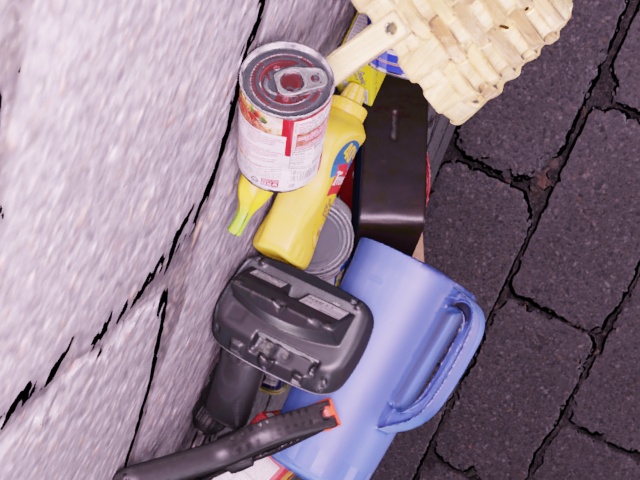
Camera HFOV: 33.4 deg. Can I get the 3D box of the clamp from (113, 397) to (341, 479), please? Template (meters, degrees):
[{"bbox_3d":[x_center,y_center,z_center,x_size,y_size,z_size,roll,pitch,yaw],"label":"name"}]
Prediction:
[{"bbox_3d":[-0.084,0.194,0.971,0.210,0.036,0.164,-23,165,2],"label":"clamp"}]

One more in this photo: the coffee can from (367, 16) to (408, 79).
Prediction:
[{"bbox_3d":[0.095,-0.228,0.960,0.102,0.103,0.140,-55,152,-55],"label":"coffee can"}]

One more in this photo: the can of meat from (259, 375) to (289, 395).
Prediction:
[{"bbox_3d":[-0.049,0.126,1.318,0.102,0.057,0.084,-58,166,-49],"label":"can of meat"}]

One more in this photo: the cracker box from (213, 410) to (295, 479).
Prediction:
[{"bbox_3d":[-0.101,0.290,1.196,0.213,0.072,0.164,-48,171,-2],"label":"cracker box"}]

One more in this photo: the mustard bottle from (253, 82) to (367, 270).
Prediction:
[{"bbox_3d":[-0.002,-0.068,1.057,0.096,0.058,0.191,53,60,-78],"label":"mustard bottle"}]

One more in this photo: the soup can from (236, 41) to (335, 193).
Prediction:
[{"bbox_3d":[-0.028,-0.089,0.792,0.102,0.068,0.068,101,15,-60],"label":"soup can"}]

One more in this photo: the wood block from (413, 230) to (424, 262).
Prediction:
[{"bbox_3d":[0.087,-0.010,1.410,0.091,0.090,0.206,85,3,-73],"label":"wood block"}]

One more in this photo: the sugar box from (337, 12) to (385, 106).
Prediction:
[{"bbox_3d":[0.070,-0.236,1.093,0.176,0.048,0.093,-63,171,-15],"label":"sugar box"}]

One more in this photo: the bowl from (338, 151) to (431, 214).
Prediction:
[{"bbox_3d":[0.065,-0.079,1.296,0.055,0.162,0.162,-5,131,-31],"label":"bowl"}]

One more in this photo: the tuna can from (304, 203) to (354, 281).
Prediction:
[{"bbox_3d":[-0.007,0.001,1.122,0.034,0.086,0.086,90,25,-74],"label":"tuna can"}]

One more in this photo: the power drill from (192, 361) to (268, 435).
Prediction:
[{"bbox_3d":[-0.049,0.129,1.162,0.184,0.057,0.187,-55,161,10],"label":"power drill"}]

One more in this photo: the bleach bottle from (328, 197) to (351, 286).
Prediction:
[{"bbox_3d":[0.003,0.020,1.333,0.251,0.068,0.102,89,23,-67],"label":"bleach bottle"}]

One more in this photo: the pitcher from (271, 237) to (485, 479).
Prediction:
[{"bbox_3d":[0.052,0.132,1.064,0.243,0.145,0.149,-62,179,-5],"label":"pitcher"}]

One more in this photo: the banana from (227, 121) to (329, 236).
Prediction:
[{"bbox_3d":[-0.030,-0.083,0.925,0.070,0.037,0.197,-50,-176,41],"label":"banana"}]
